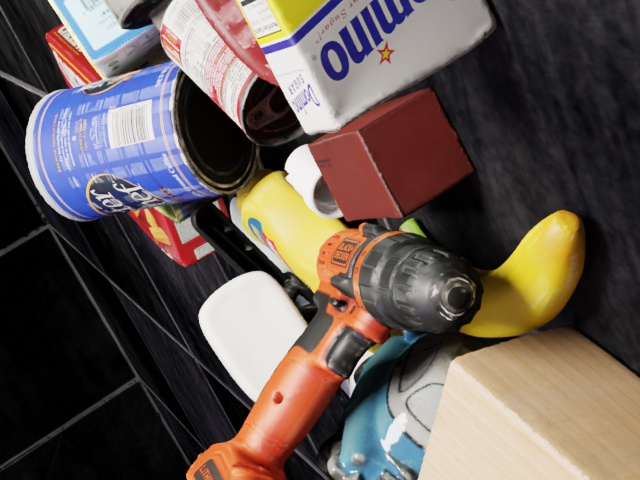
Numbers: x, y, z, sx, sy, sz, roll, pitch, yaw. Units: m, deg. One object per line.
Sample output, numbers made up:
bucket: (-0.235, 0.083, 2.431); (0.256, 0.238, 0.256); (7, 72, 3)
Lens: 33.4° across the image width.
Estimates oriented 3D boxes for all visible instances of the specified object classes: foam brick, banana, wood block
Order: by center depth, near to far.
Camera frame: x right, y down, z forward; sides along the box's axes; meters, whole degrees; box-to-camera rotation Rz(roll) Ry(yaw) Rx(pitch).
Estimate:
wood block: (0.148, 0.137, 0.492); (0.206, 0.090, 0.091); (41, 130, 42)
banana: (0.091, 0.022, 0.576); (0.069, 0.037, 0.198); (60, 163, -9)
foam brick: (0.037, -0.045, 0.583); (0.053, 0.051, 0.078); (62, 162, -10)

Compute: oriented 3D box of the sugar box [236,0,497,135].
sugar box: (-0.004, -0.143, 0.448); (0.176, 0.093, 0.048); (60, 163, -11)

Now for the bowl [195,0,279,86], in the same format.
bowl: (-0.030, -0.162, 0.551); (0.162, 0.055, 0.162); (50, 162, 22)

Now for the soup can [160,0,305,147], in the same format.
soup can: (-0.047, -0.114, 0.664); (0.102, 0.068, 0.068); (46, 160, 35)

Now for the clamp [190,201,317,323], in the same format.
clamp: (-0.035, 0.042, 0.913); (0.164, 0.036, 0.210); (32, 162, 7)

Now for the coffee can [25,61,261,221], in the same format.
coffee can: (-0.129, -0.073, 0.784); (0.141, 0.102, 0.103); (-8, 120, 31)

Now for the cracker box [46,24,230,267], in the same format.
cracker box: (-0.174, -0.098, 1.039); (0.164, 0.072, 0.213); (40, 156, 43)

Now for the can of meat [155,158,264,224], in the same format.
can of meat: (-0.108, -0.063, 0.897); (0.102, 0.083, 0.057); (28, 147, 58)

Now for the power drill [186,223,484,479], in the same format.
power drill: (0.006, 0.078, 0.575); (0.057, 0.187, 0.184); (34, 175, -13)

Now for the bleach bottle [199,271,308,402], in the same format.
bleach bottle: (-0.036, 0.101, 0.890); (0.102, 0.068, 0.251); (55, 174, 12)

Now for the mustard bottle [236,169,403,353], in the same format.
mustard bottle: (-0.005, 0.001, 0.765); (0.192, 0.058, 0.096); (43, 178, 41)

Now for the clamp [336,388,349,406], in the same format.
clamp: (0.040, 0.142, 0.932); (0.120, 0.039, 0.171); (52, 163, 13)
